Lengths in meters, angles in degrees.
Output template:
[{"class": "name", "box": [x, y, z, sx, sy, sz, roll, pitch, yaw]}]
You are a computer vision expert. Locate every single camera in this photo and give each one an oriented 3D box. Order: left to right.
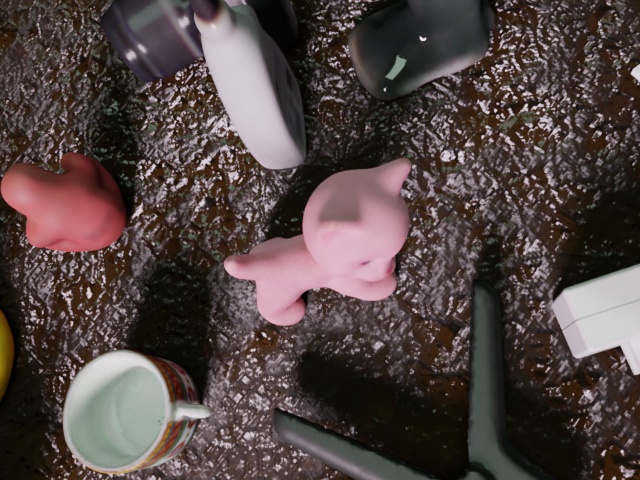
[{"class": "camera", "box": [-0.108, -0.200, 0.445, 0.137, 0.101, 0.143, -32, 70, 3]}]

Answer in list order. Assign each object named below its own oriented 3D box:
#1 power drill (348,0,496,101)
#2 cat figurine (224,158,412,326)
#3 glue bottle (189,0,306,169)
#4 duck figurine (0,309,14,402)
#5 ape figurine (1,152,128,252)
[{"class": "power drill", "box": [0.047, -0.177, 0.345, 0.229, 0.209, 0.075, -25, 70, 5]}, {"class": "cat figurine", "box": [0.003, 0.001, 0.352, 0.127, 0.118, 0.067, -19, 71, 7]}, {"class": "glue bottle", "box": [-0.048, -0.111, 0.367, 0.037, 0.173, 0.078, -8, 72, 11]}, {"class": "duck figurine", "box": [-0.278, 0.087, 0.409, 0.077, 0.086, 0.104, -8, 72, 11]}, {"class": "ape figurine", "box": [-0.192, -0.030, 0.420, 0.076, 0.092, 0.078, 37, 85, 20]}]
